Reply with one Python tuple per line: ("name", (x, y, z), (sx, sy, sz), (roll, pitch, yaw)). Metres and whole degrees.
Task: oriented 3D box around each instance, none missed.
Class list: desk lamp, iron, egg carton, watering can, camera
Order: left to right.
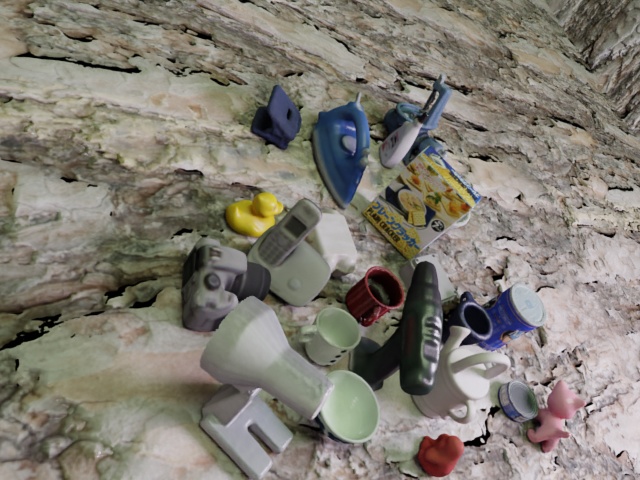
("camera", (-0.148, 0.072, 0.943), (0.137, 0.100, 0.143), (15, 50, -28))
("desk lamp", (-0.085, 0.205, 0.804), (0.203, 0.213, 0.118), (46, 42, 1))
("egg carton", (0.010, 0.004, 1.140), (0.107, 0.069, 0.150), (2, 57, -36))
("iron", (0.071, -0.210, 1.299), (0.119, 0.141, 0.258), (12, 52, -30))
("watering can", (0.260, 0.243, 1.054), (0.101, 0.193, 0.172), (-2, 60, -38))

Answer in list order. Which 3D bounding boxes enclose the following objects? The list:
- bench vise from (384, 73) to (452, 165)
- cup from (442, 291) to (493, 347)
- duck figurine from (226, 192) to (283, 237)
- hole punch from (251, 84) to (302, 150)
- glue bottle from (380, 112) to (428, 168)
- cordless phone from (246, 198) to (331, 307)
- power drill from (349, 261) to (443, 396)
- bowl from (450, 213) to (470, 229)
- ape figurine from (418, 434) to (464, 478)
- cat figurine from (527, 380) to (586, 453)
("bench vise", (0.286, -0.305, 1.480), (0.207, 0.219, 0.122), (49, 43, 5))
("cup", (0.296, 0.175, 1.208), (0.092, 0.094, 0.117), (17, 49, -27))
("duck figurine", (-0.118, -0.057, 1.076), (0.105, 0.086, 0.077), (4, 56, -35))
("hole punch", (-0.085, -0.273, 1.266), (0.101, 0.091, 0.108), (27, 45, -18))
("glue bottle", (0.211, -0.257, 1.420), (0.037, 0.172, 0.078), (15, 50, -28))
("cordless phone", (-0.033, 0.021, 1.008), (0.148, 0.184, 0.094), (39, 43, -6))
("power drill", (0.137, 0.173, 1.003), (0.076, 0.208, 0.229), (21, 47, -23))
("bowl", (0.285, -0.087, 1.418), (0.168, 0.074, 0.167), (21, 48, -24))
("ape figurine", (0.216, 0.369, 0.998), (0.078, 0.092, 0.076), (4, 56, -35))
("cat figurine", (0.501, 0.366, 1.201), (0.067, 0.117, 0.128), (34, 43, -11))
